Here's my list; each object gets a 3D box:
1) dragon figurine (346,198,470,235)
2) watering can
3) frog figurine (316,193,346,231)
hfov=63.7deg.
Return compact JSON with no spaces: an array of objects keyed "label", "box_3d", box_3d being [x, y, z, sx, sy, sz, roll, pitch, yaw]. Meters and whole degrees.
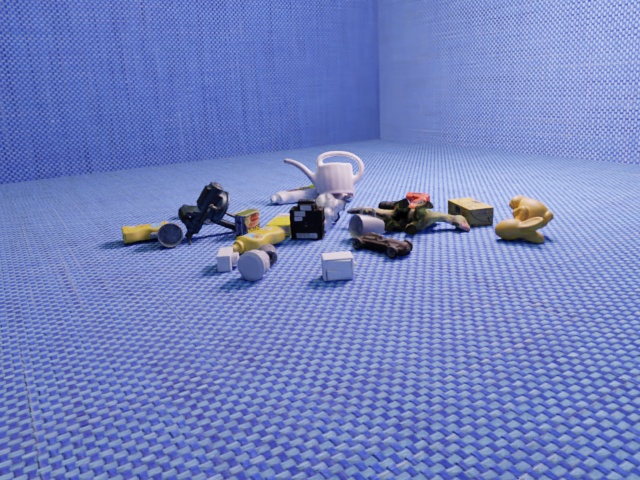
[{"label":"dragon figurine","box_3d":[0.321,-0.080,1.813,0.411,0.122,0.242,11,4,34]},{"label":"watering can","box_3d":[0.021,-0.269,2.233,0.348,0.225,0.103,-4,-4,1]},{"label":"frog figurine","box_3d":[0.006,-0.092,1.825,0.162,0.123,0.135,-32,-1,-44]}]
